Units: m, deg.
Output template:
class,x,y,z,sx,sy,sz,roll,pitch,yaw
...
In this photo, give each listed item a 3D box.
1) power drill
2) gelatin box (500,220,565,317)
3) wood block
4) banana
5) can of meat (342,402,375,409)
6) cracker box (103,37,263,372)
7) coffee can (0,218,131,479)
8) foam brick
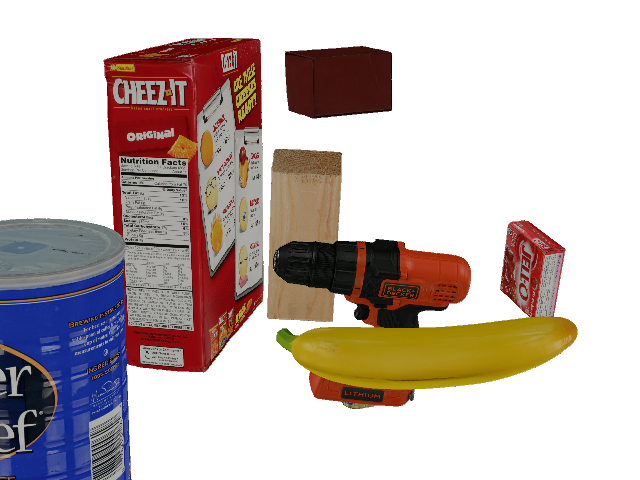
class,x,y,z,sx,sy,sz,roll,pitch,yaw
power drill,0.038,0.078,1.029,0.184,0.188,0.057,7,43,-4
gelatin box,0.231,0.033,1.175,0.030,0.089,0.073,-9,30,-20
wood block,-0.022,-0.007,1.397,0.090,0.206,0.091,3,25,-1
banana,0.067,0.067,0.676,0.198,0.037,0.069,0,26,3
can of meat,0.073,0.171,1.422,0.102,0.084,0.057,-6,25,-21
cracker box,-0.094,-0.033,0.775,0.072,0.214,0.164,2,15,11
coffee can,-0.150,0.069,0.550,0.103,0.140,0.103,1,16,0
foam brick,0.016,-0.135,0.905,0.078,0.051,0.053,-9,19,-25
